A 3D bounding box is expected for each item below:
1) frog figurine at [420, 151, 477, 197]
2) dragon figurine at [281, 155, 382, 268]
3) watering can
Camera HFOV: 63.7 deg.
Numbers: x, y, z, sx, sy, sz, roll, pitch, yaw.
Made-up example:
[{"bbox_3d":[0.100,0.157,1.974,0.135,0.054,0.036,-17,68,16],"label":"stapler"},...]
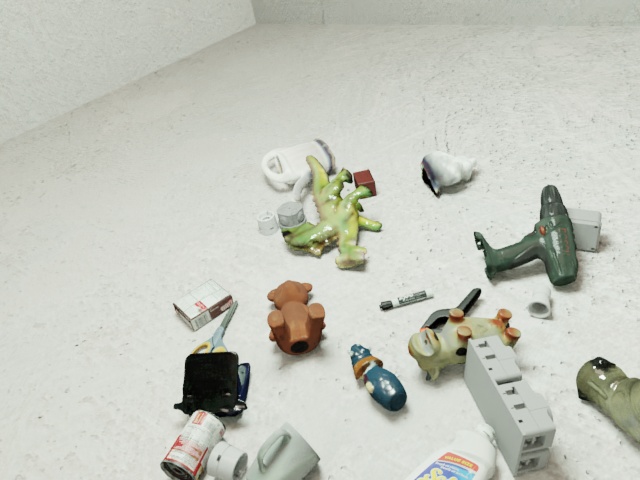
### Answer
[{"bbox_3d":[0.372,-0.208,1.462,0.159,0.121,0.139,-25,16,-1],"label":"frog figurine"},{"bbox_3d":[0.004,-0.068,1.355,0.245,0.119,0.416,-33,50,-18],"label":"dragon figurine"},{"bbox_3d":[-0.051,-0.222,1.602,0.225,0.102,0.354,-21,36,-15],"label":"watering can"}]
